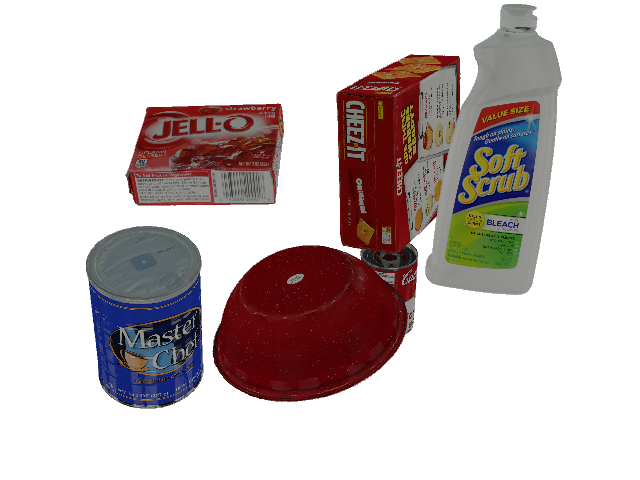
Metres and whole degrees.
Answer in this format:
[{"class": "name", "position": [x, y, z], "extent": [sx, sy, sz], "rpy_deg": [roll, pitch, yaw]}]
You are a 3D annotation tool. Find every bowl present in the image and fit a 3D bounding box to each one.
[{"class": "bowl", "position": [-0.014, 0.052, 0.850], "extent": [0.162, 0.055, 0.162], "rpy_deg": [-10, 35, 7]}]

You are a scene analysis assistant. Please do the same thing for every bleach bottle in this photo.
[{"class": "bleach bottle", "position": [0.153, -0.080, 0.941], "extent": [0.103, 0.251, 0.068], "rpy_deg": [7, 21, 12]}]

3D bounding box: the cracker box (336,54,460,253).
[{"class": "cracker box", "position": [0.087, -0.100, 1.138], "extent": [0.072, 0.164, 0.213], "rpy_deg": [6, 21, 24]}]

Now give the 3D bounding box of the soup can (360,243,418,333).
[{"class": "soup can", "position": [0.081, 0.058, 1.280], "extent": [0.068, 0.102, 0.068], "rpy_deg": [0, 31, 0]}]

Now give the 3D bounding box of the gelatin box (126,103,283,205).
[{"class": "gelatin box", "position": [-0.069, -0.055, 0.662], "extent": [0.089, 0.030, 0.073], "rpy_deg": [0, 39, 4]}]

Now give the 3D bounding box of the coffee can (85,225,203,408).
[{"class": "coffee can", "position": [-0.162, 0.072, 0.999], "extent": [0.103, 0.140, 0.103], "rpy_deg": [2, 39, -2]}]
